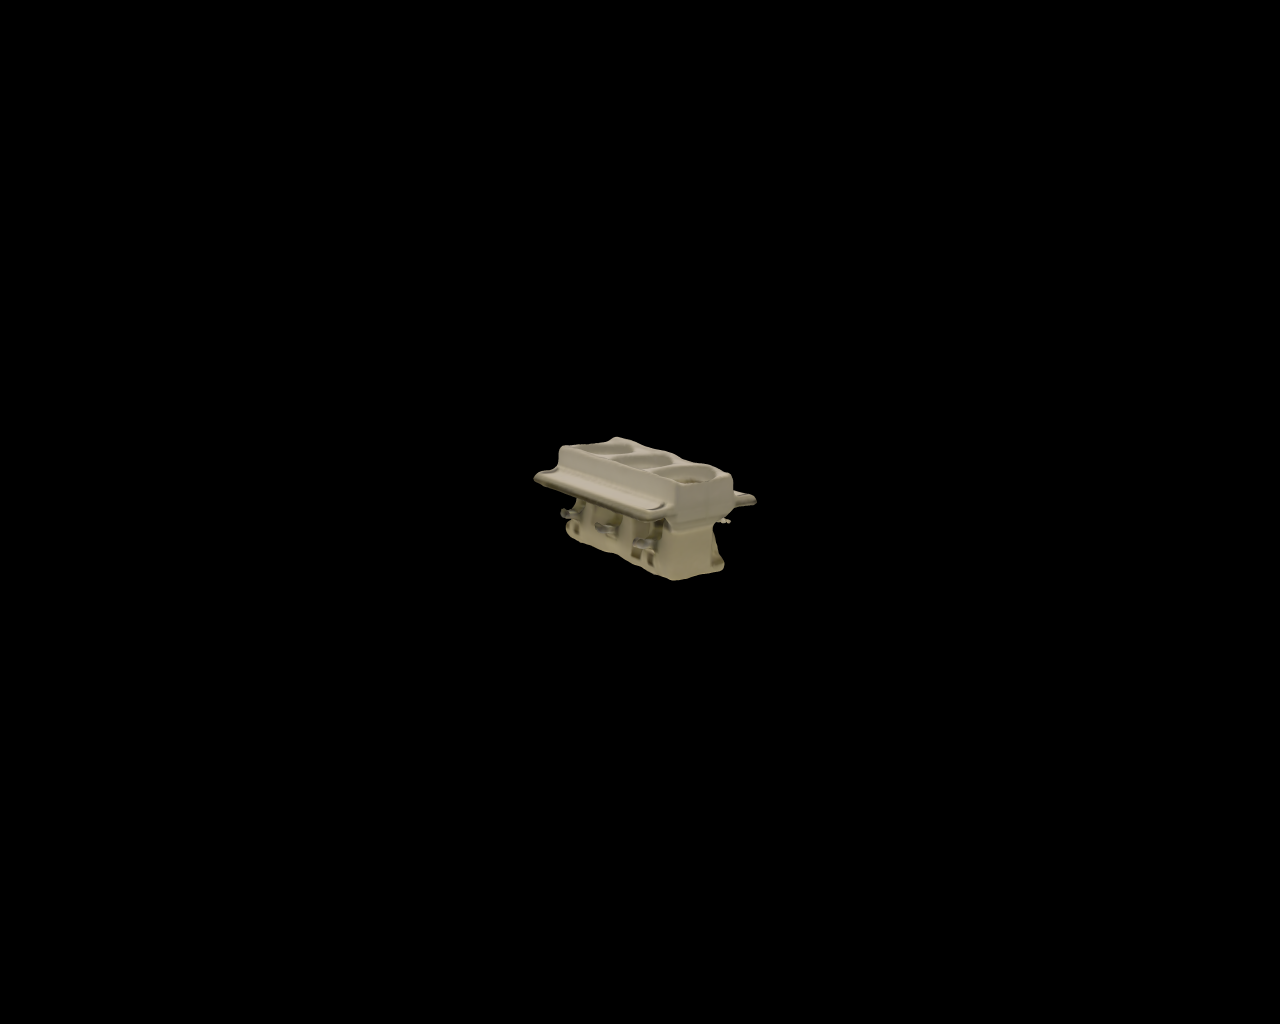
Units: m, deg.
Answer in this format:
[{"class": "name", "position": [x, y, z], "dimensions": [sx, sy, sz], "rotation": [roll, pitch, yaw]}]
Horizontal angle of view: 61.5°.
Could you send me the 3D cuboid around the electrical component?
[{"class": "electrical component", "position": [0.001, -0.003, 0.650], "dimensions": [0.079, 0.063, 0.121], "rotation": [-11, 19, -34]}]
